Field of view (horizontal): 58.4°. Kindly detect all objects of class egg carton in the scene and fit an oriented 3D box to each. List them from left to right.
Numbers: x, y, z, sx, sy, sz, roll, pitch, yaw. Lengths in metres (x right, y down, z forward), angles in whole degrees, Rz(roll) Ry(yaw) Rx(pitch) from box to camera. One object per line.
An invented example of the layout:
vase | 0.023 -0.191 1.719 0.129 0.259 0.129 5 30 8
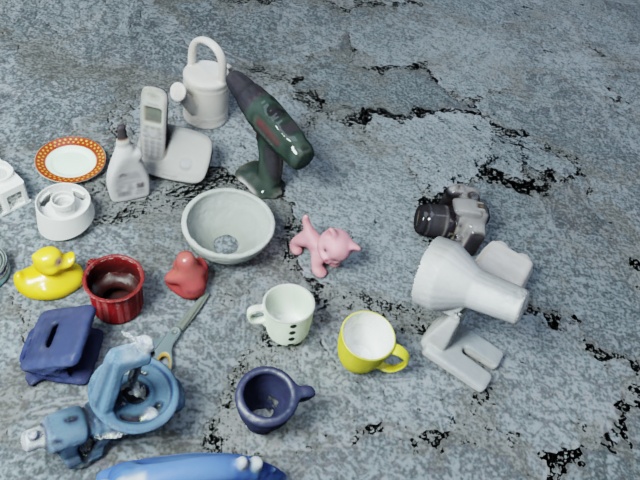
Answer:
egg carton | 0.346 0.069 1.111 0.107 0.069 0.150 31 51 13

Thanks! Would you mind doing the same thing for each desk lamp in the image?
desk lamp | 0.240 0.117 0.952 0.203 0.213 0.118 33 52 14

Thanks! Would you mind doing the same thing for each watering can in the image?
watering can | -0.244 -0.337 1.221 0.101 0.194 0.173 15 49 0

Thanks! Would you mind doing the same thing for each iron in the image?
iron | -0.157 0.314 0.743 0.259 0.141 0.118 -5 53 -17

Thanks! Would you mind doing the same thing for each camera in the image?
camera | 0.266 -0.054 1.173 0.137 0.101 0.143 6 50 -8

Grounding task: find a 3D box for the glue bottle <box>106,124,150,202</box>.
glue bottle | -0.355 -0.143 1.049 0.078 0.173 0.037 -14 55 -23

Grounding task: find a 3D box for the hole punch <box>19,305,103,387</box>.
hole punch | -0.387 0.154 0.852 0.101 0.091 0.108 8 50 -7

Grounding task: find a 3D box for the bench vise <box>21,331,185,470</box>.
bench vise | -0.272 0.215 0.745 0.121 0.220 0.208 38 53 18

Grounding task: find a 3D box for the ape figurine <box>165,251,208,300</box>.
ape figurine | -0.225 0.053 0.973 0.078 0.092 0.076 -11 55 -21

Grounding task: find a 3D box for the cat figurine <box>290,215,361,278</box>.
cat figurine | 0.010 0.004 1.053 0.127 0.118 0.067 42 54 20

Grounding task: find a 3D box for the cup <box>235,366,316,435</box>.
cup | -0.070 0.246 0.850 0.118 0.095 0.091 -4 52 -16

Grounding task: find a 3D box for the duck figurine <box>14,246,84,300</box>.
duck figurine | -0.443 0.046 0.930 0.105 0.086 0.077 -11 55 -21

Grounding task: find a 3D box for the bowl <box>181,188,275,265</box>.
bowl | -0.169 -0.013 1.052 0.167 0.075 0.167 7 50 -8

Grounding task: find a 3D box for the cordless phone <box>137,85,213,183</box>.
cordless phone | -0.282 -0.205 1.110 0.147 0.185 0.094 11 50 -4

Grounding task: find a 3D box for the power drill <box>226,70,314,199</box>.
power drill | -0.111 -0.191 1.124 0.229 0.208 0.076 41 54 20
